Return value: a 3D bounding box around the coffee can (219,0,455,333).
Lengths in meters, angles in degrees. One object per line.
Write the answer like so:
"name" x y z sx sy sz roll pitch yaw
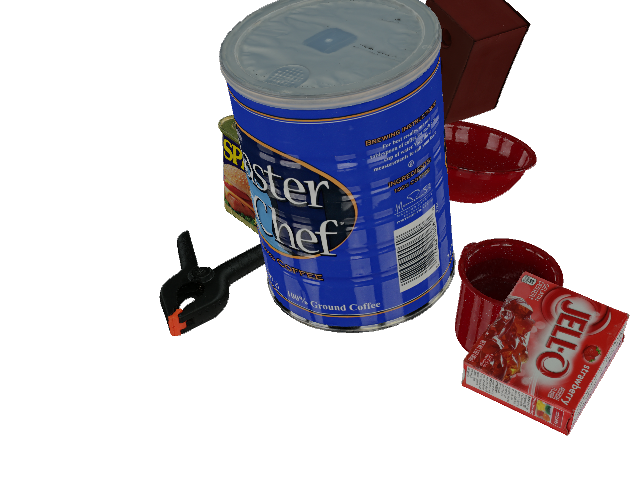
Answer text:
"coffee can" 0.013 -0.039 0.531 0.103 0.140 0.103 -6 39 5

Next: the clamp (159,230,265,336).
"clamp" -0.126 0.047 1.241 0.120 0.039 0.171 -2 39 13

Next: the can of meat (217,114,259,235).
"can of meat" -0.044 -0.055 0.928 0.057 0.084 0.102 -20 37 -31

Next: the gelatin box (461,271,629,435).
"gelatin box" 0.141 0.068 0.667 0.073 0.030 0.089 24 53 24

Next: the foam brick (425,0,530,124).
"foam brick" 0.097 -0.128 0.729 0.051 0.053 0.078 -23 -32 -29

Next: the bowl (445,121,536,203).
"bowl" 0.159 -0.086 1.211 0.162 0.055 0.162 8 26 -4

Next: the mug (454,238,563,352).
"mug" 0.161 0.051 0.977 0.093 0.081 0.117 -16 43 -22
